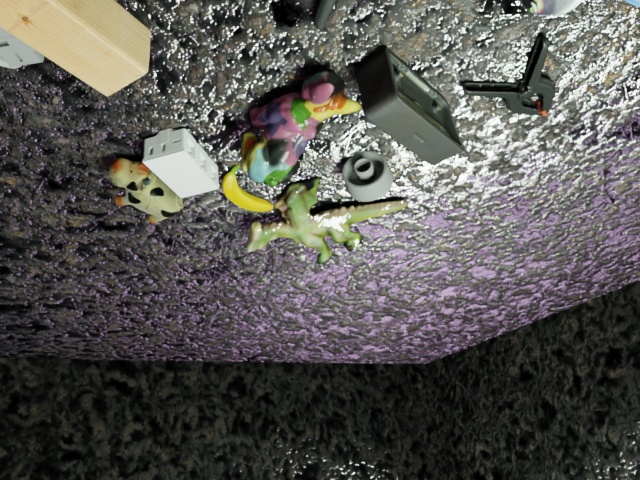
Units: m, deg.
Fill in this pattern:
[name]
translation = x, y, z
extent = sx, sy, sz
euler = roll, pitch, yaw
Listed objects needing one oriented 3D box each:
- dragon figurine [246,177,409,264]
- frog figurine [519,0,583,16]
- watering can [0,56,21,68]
[dragon figurine]
translation = 0.004, -0.064, 1.279
extent = 0.409, 0.125, 0.238
euler = -28, -37, 8
[frog figurine]
translation = 0.348, -0.384, 0.702
extent = 0.159, 0.122, 0.138
euler = -25, 8, 4
[watering can]
translation = -0.550, -0.301, 0.626
extent = 0.350, 0.105, 0.220
euler = -13, -29, -43
